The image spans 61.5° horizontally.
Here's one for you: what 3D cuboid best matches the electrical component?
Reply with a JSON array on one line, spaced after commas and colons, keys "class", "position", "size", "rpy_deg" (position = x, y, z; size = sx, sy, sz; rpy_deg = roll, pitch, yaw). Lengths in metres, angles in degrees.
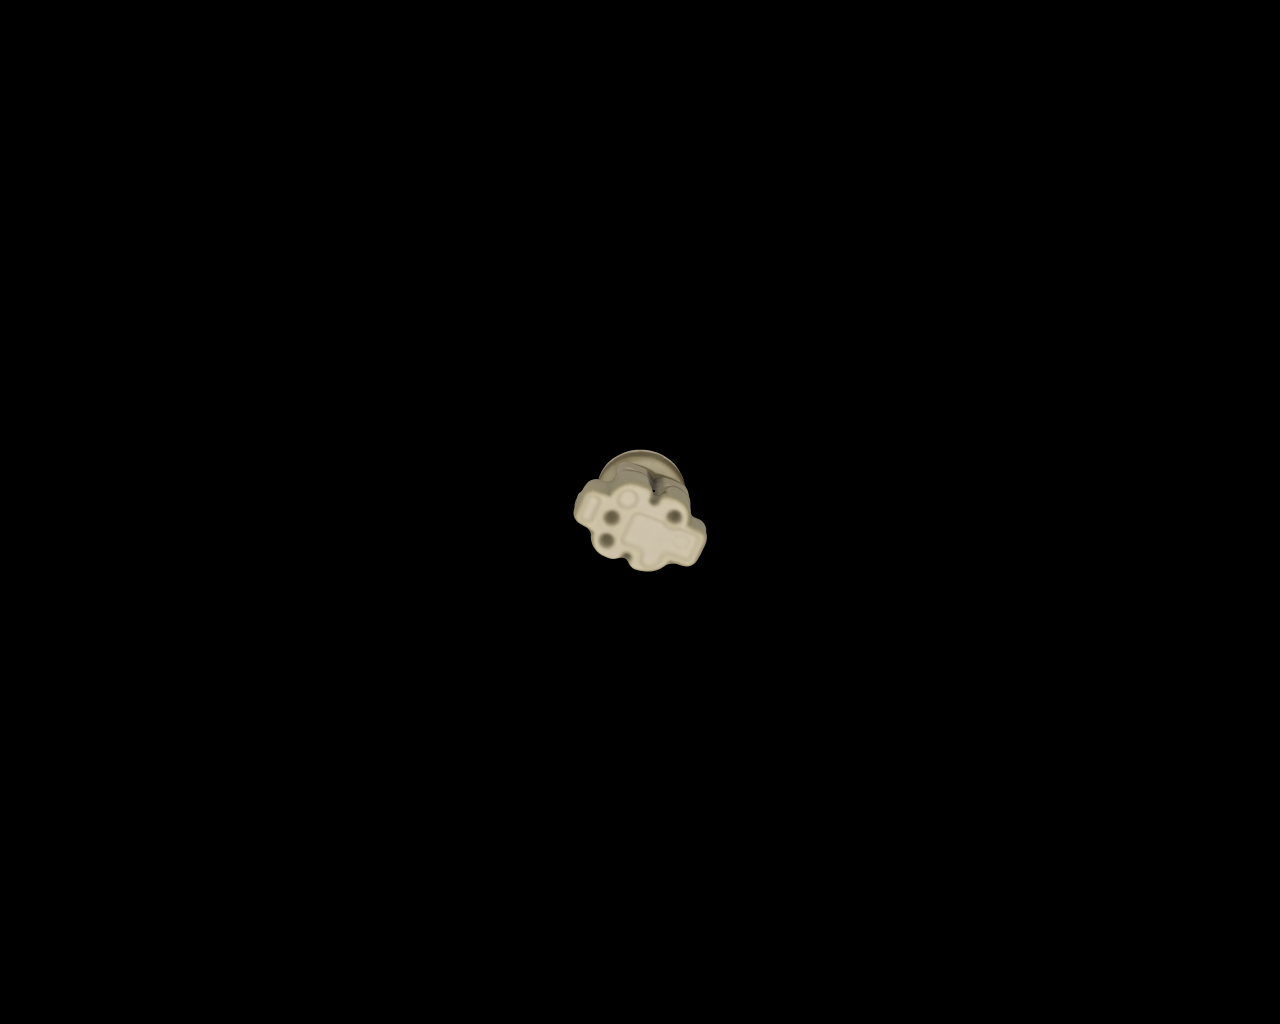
[{"class": "electrical component", "position": [0.001, -0.003, 0.650], "size": [0.078, 0.058, 0.057], "rpy_deg": [21, 25, -10]}]
